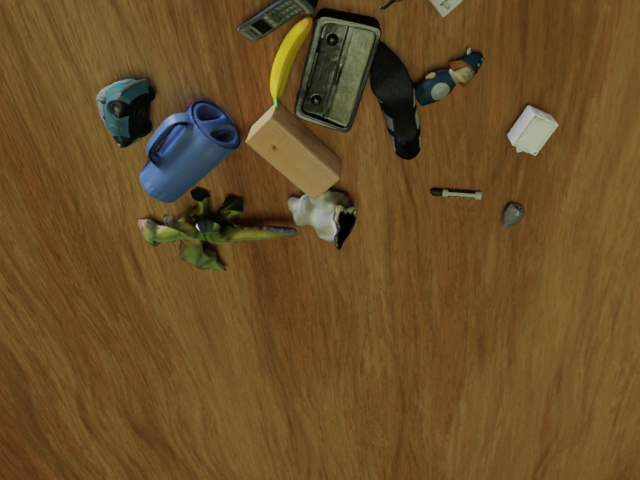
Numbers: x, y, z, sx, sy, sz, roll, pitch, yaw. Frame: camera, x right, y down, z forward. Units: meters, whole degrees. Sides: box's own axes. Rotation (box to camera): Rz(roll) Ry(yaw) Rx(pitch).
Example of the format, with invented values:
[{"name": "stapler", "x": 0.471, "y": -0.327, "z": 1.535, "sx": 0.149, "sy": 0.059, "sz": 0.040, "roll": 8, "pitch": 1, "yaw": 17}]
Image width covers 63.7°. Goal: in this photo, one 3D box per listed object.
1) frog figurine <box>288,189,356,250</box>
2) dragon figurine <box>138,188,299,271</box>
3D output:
[{"name": "frog figurine", "x": 0.004, "y": -0.063, "z": 1.261, "sx": 0.160, "sy": 0.125, "sz": 0.134, "roll": 21, "pitch": 144, "yaw": 35}, {"name": "dragon figurine", "x": -0.274, "y": 0.000, "z": 1.330, "sx": 0.410, "sy": 0.125, "sz": 0.237, "roll": 15, "pitch": 142, "yaw": -4}]
